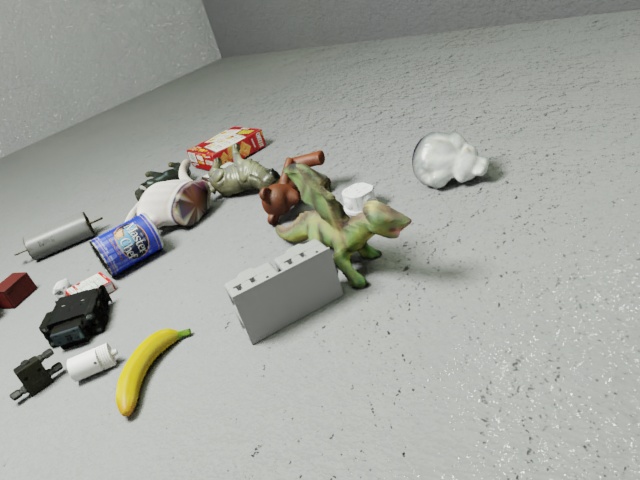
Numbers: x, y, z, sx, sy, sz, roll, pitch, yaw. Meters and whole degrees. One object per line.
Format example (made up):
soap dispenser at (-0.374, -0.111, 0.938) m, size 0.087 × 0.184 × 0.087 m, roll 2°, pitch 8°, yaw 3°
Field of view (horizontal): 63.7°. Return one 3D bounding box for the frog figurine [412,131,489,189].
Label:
frog figurine at (0.296, -0.177, 1.180) m, size 0.161 × 0.121 × 0.138 m, roll 32°, pitch 87°, yaw 43°

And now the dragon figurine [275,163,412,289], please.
dragon figurine at (0.003, -0.050, 0.989) m, size 0.413 × 0.238 × 0.124 m, roll 18°, pitch 48°, yaw 42°

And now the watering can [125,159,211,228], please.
watering can at (-0.400, -0.132, 1.441) m, size 0.224 × 0.102 × 0.355 m, roll 1°, pitch 42°, yaw 29°
